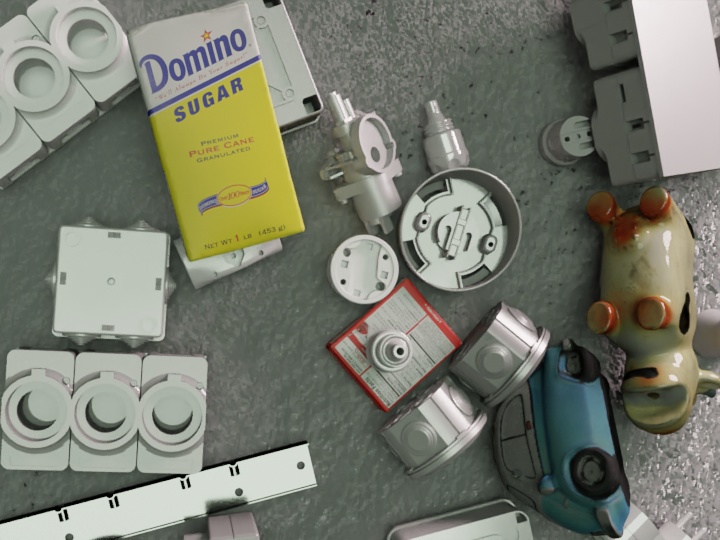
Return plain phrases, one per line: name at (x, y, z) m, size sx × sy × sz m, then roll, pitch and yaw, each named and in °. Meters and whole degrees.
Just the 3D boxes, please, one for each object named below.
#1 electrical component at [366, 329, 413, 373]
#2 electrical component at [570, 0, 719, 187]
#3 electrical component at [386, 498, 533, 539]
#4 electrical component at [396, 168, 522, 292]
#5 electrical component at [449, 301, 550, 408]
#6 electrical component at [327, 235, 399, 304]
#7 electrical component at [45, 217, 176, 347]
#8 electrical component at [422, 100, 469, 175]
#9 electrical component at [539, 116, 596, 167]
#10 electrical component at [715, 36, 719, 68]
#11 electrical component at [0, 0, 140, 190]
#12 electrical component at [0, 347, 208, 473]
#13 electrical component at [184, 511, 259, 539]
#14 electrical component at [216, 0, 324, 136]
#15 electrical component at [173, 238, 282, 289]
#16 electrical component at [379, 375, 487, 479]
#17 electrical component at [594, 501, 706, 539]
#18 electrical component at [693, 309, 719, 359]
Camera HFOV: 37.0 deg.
electrical component at (0.025, 0.064, 0.845) m, size 0.035 × 0.061 × 0.035 m, roll 1°, pitch 86°, yaw -10°
electrical component at (0.242, -0.168, 0.894) m, size 0.105 × 0.060 × 0.186 m, roll -11°, pitch 90°, yaw -39°
electrical component at (0.085, 0.240, 0.884) m, size 0.113 × 0.057 × 0.078 m, roll -13°, pitch 91°, yaw -9°
electrical component at (0.078, -0.031, 0.885) m, size 0.099 × 0.064 × 0.099 m, roll 0°, pitch 88°, yaw -9°
electrical component at (0.114, 0.069, 0.882) m, size 0.051 × 0.080 × 0.080 m, roll 39°, pitch 83°, yaw -1°
electrical component at (0.000, 0.000, 0.881) m, size 0.055 × 0.047 × 0.055 m, roll 0°, pitch 89°, yaw -9°
electrical component at (-0.196, 0.010, 0.846) m, size 0.100 × 0.048 × 0.099 m, roll 4°, pitch 86°, yaw -12°
electrical component at (0.068, -0.112, 0.901) m, size 0.035 × 0.035 × 0.061 m, roll -18°, pitch 89°, yaw -9°
electrical component at (0.178, -0.110, 0.912) m, size 0.040 × 0.046 × 0.040 m, roll 0°, pitch 89°, yaw -9°
electrical component at (0.346, -0.171, 0.934) m, size 0.062 × 0.061 × 0.096 m, roll 12°, pitch 87°, yaw -9°
electrical component at (-0.250, -0.145, 0.835) m, size 0.150 × 0.062 × 0.089 m, roll -39°, pitch 95°, yaw -8°
electrical component at (-0.197, 0.109, 0.839) m, size 0.150 × 0.062 × 0.089 m, roll 3°, pitch 88°, yaw -9°
electrical component at (-0.118, 0.223, 0.838) m, size 0.076 × 0.083 × 0.047 m, roll -4°, pitch 89°, yaw -9°
electrical component at (-0.098, -0.155, 0.863) m, size 0.109 × 0.056 × 0.108 m, roll -22°, pitch 92°, yaw -9°
electrical component at (-0.114, -0.036, 0.864) m, size 0.077 × 0.043 × 0.079 m, roll -25°, pitch 93°, yaw -9°
electrical component at (0.059, 0.128, 0.872) m, size 0.080 × 0.080 × 0.051 m, roll -39°, pitch 90°, yaw -8°
electrical component at (0.263, 0.239, 0.916) m, size 0.074 × 0.052 × 0.138 m, roll -43°, pitch 95°, yaw -8°
electrical component at (0.317, 0.056, 0.922) m, size 0.044 × 0.065 × 0.044 m, roll 0°, pitch 89°, yaw -9°
